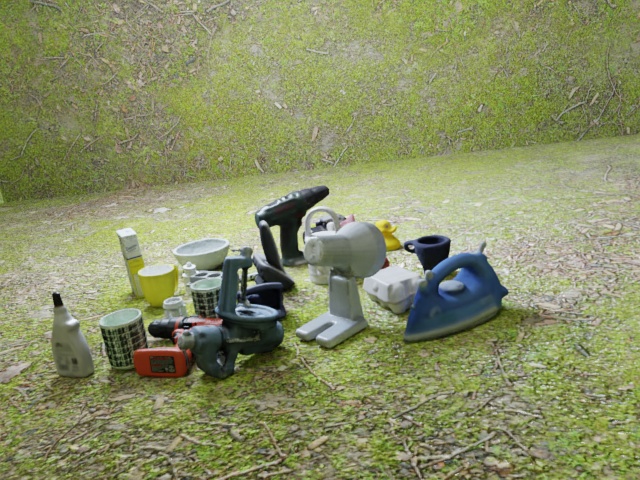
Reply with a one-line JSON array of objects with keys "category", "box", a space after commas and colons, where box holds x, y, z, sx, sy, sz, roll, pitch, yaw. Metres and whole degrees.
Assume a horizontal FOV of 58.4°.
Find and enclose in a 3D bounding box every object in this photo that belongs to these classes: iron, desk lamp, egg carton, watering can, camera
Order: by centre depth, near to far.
[{"category": "iron", "box": [0.258, 0.098, 1.141, 0.259, 0.141, 0.118, -18, 19, -33]}, {"category": "desk lamp", "box": [0.043, 0.079, 1.169, 0.117, 0.214, 0.204, 7, 21, 41]}, {"category": "egg carton", "box": [0.165, 0.109, 1.278, 0.107, 0.069, 0.150, -14, 17, -24]}, {"category": "watering can", "box": [0.011, 0.005, 1.479, 0.101, 0.194, 0.172, -7, 16, -1]}, {"category": "camera", "box": [0.012, -0.026, 1.761, 0.137, 0.101, 0.142, -13, 17, -21]}]

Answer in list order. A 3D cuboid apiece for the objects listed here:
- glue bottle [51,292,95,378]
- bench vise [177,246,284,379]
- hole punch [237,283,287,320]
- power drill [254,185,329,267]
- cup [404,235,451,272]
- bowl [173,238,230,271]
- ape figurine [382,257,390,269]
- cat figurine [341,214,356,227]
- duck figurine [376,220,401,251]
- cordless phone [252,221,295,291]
[{"category": "glue bottle", "box": [-0.491, 0.182, 1.111, 0.078, 0.173, 0.037, -1, 17, 22]}, {"category": "bench vise", "box": [-0.160, 0.133, 1.057, 0.121, 0.220, 0.208, 3, 19, 32]}, {"category": "hole punch", "box": [-0.137, 0.131, 1.289, 0.109, 0.091, 0.101, -11, 16, -13]}, {"category": "power drill", "box": [-0.068, -0.038, 1.640, 0.230, 0.208, 0.075, -13, 17, -21]}, {"category": "cup", "box": [0.266, 0.044, 1.417, 0.117, 0.095, 0.092, 0, 17, 23]}, {"category": "bowl", "box": [-0.344, 0.052, 1.690, 0.167, 0.075, 0.167, -6, 16, 2]}, {"category": "ape figurine", "box": [0.135, 0.050, 1.458, 0.077, 0.092, 0.076, -2, 16, 16]}, {"category": "cat figurine", "box": [0.102, -0.015, 1.653, 0.127, 0.118, 0.067, 5, 20, 36]}, {"category": "duck figurine", "box": [0.182, -0.017, 1.682, 0.104, 0.086, 0.078, 0, 17, 23]}, {"category": "cordless phone", "box": [-0.129, 0.032, 1.464, 0.094, 0.185, 0.147, -12, 17, -18]}]
